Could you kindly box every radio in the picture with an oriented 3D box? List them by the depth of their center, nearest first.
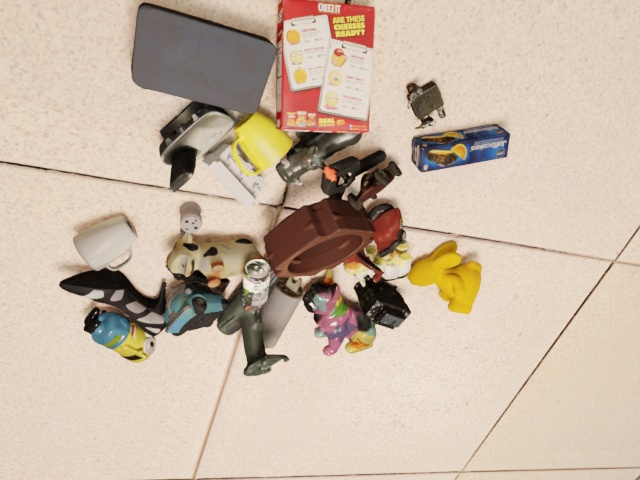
[{"bbox_3d":[-0.201,-0.305,0.917,0.229,0.073,0.131,10,112,-20],"label":"radio"}]

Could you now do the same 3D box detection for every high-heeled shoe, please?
[{"bbox_3d":[-0.441,0.145,1.164,0.248,0.086,0.145,8,114,-34],"label":"high-heeled shoe"}]

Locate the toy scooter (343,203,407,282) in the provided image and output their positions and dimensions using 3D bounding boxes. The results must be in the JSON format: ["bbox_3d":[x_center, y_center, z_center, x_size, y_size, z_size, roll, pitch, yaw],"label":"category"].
[{"bbox_3d":[0.127,0.014,1.208,0.184,0.135,0.075,-40,156,16],"label":"toy scooter"}]

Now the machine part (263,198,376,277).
[{"bbox_3d":[-0.002,-0.003,1.131,0.201,0.087,0.201,-35,157,33],"label":"machine part"}]

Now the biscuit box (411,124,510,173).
[{"bbox_3d":[0.302,-0.198,1.154,0.203,0.059,0.062,-11,127,-8],"label":"biscuit box"}]

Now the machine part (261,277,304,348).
[{"bbox_3d":[-0.107,0.176,1.295,0.079,0.079,0.243,16,120,-25],"label":"machine part"}]

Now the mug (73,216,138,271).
[{"bbox_3d":[-0.419,0.009,1.085,0.107,0.081,0.109,-34,121,-3],"label":"mug"}]

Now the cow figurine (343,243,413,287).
[{"bbox_3d":[0.138,0.067,1.296,0.167,0.068,0.098,-10,135,-7],"label":"cow figurine"}]

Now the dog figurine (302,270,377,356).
[{"bbox_3d":[0.052,0.172,1.321,0.192,0.109,0.219,-7,123,-10],"label":"dog figurine"}]

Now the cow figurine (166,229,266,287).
[{"bbox_3d":[-0.228,0.034,1.144,0.195,0.127,0.085,-7,133,-30],"label":"cow figurine"}]

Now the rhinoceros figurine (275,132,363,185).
[{"bbox_3d":[0.000,-0.177,1.052,0.190,0.112,0.073,-32,129,-2],"label":"rhinoceros figurine"}]

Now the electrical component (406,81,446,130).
[{"bbox_3d":[0.212,-0.272,1.084,0.078,0.045,0.102,-24,128,4],"label":"electrical component"}]

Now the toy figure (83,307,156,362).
[{"bbox_3d":[-0.454,0.216,1.221,0.089,0.082,0.180,-13,143,34],"label":"toy figure"}]

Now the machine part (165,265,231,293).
[{"bbox_3d":[-0.269,0.082,1.190,0.139,0.084,0.039,20,92,-37],"label":"machine part"}]

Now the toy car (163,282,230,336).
[{"bbox_3d":[-0.284,0.141,1.198,0.109,0.103,0.161,-45,162,25],"label":"toy car"}]

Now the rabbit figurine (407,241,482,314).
[{"bbox_3d":[0.307,0.090,1.333,0.173,0.122,0.162,15,118,-3],"label":"rabbit figurine"}]

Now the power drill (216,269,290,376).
[{"bbox_3d":[-0.140,0.188,1.212,0.232,0.207,0.086,-38,154,30],"label":"power drill"}]

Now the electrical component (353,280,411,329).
[{"bbox_3d":[0.156,0.156,1.319,0.115,0.134,0.058,19,118,-29],"label":"electrical component"}]

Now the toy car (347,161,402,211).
[{"bbox_3d":[0.110,-0.115,1.090,0.089,0.202,0.053,-40,87,24],"label":"toy car"}]

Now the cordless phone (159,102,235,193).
[{"bbox_3d":[-0.220,-0.165,0.951,0.146,0.184,0.088,-38,121,12],"label":"cordless phone"}]
